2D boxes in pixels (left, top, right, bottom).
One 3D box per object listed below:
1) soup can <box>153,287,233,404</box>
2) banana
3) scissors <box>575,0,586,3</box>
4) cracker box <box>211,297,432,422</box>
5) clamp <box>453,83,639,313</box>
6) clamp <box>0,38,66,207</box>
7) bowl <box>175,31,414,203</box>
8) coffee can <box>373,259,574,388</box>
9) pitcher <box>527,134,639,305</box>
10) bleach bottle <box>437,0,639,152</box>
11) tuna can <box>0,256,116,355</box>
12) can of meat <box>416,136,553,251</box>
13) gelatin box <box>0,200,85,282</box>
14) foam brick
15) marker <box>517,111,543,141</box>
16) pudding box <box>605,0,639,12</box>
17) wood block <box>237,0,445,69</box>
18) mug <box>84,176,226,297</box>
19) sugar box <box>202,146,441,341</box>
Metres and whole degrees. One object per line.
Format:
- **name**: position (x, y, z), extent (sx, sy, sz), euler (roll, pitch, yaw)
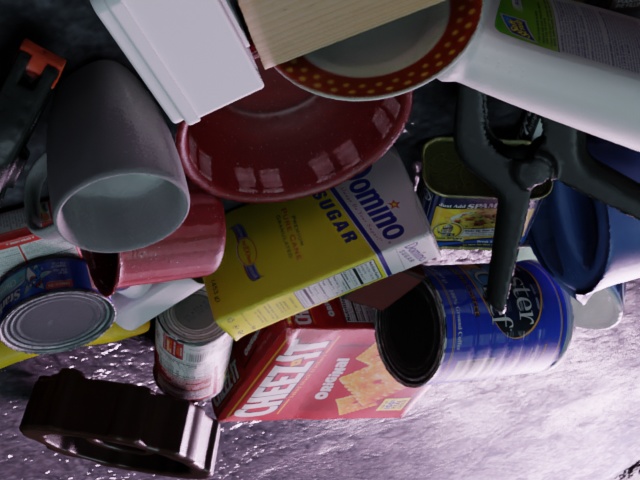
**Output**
- **soup can**: position (-0.109, 0.088, 0.922), extent (0.068, 0.068, 0.102), euler (-8, 145, -16)
- **banana**: position (-0.242, 0.087, 0.884), extent (0.198, 0.037, 0.069), euler (-21, 152, 2)
- **scissors**: position (0.176, -0.209, 0.675), extent (0.096, 0.016, 0.202), euler (13, 137, -36)
- **cracker box**: position (0.020, 0.106, 1.011), extent (0.213, 0.072, 0.164), euler (4, 140, -30)
- **clamp**: position (0.167, -0.054, 0.769), extent (0.165, 0.036, 0.210), euler (-17, 110, 22)
- **clamp**: position (-0.203, -0.041, 0.652), extent (0.039, 0.120, 0.172), euler (21, 130, -16)
- **bowl**: position (-0.022, -0.094, 0.710), extent (0.162, 0.055, 0.162), euler (-13, 147, -9)
- **coffee can**: position (0.132, 0.070, 0.923), extent (0.140, 0.103, 0.103), euler (-2, 144, -30)
- **pitcher**: position (0.301, -0.052, 0.886), extent (0.242, 0.145, 0.149), euler (-12, 159, -17)
- **bleach bottle**: position (0.144, -0.124, 0.692), extent (0.250, 0.102, 0.068), euler (16, 132, -14)
- **tuna can**: position (-0.198, 0.049, 0.795), extent (0.086, 0.034, 0.086), euler (-15, 148, -9)
- **can of meat**: position (0.127, -0.034, 0.859), extent (0.102, 0.057, 0.084), euler (2, 147, -3)
- **gelatin box**: position (-0.214, 0.011, 0.791), extent (0.073, 0.030, 0.089), euler (-15, 149, -7)
- **foam brick**: position (0.041, 0.008, 0.874), extent (0.052, 0.078, 0.051), euler (19, 132, -42)
- **marker**: position (0.170, -0.094, 0.842), extent (0.020, 0.020, 0.121), euler (-10, 146, -14)
- **pudding box**: position (0.248, -0.201, 0.705), extent (0.113, 0.039, 0.090), euler (-11, 147, -13)
- **wood block**: position (0.044, -0.186, 0.577), extent (0.206, 0.090, 0.091), euler (-21, 148, 2)
- **mug**: position (-0.123, -0.009, 0.766), extent (0.081, 0.093, 0.117), euler (-7, 176, -27)
- **sugar box**: position (-0.006, 0.001, 0.825), extent (0.176, 0.093, 0.048), euler (-25, 147, 7)
